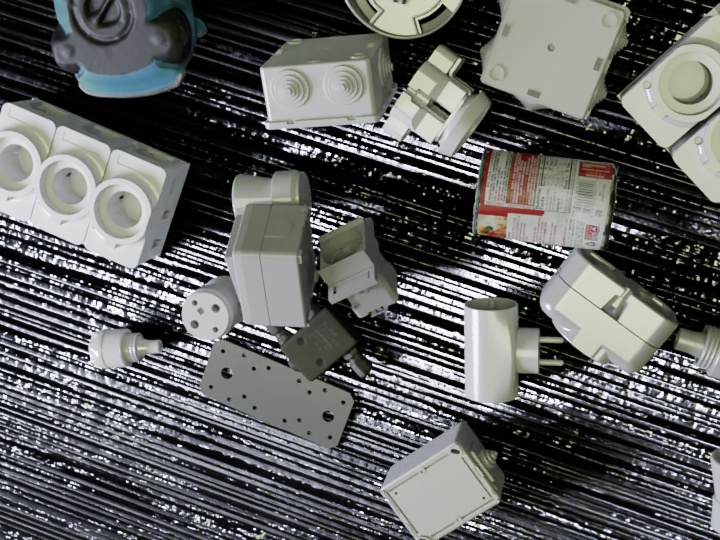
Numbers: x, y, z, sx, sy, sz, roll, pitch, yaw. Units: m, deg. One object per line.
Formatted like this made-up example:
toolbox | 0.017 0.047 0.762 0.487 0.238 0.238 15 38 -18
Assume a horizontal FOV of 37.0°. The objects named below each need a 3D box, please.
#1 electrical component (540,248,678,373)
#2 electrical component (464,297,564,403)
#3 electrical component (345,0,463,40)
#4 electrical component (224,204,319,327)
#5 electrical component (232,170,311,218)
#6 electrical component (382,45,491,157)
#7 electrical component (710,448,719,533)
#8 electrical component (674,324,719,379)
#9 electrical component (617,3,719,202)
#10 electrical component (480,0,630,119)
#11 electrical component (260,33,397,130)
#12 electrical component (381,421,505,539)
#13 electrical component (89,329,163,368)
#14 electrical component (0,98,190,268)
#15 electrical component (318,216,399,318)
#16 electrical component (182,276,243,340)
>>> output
electrical component | 0.190 0.033 0.838 0.095 0.053 0.059 36 108 2
electrical component | 0.124 0.064 0.864 0.079 0.044 0.077 1 103 12
electrical component | 0.035 -0.223 0.806 0.099 0.064 0.099 3 104 12
electrical component | -0.069 0.001 0.859 0.061 0.061 0.096 2 134 6
electrical component | -0.072 -0.058 0.878 0.055 0.045 0.045 -4 102 12
electrical component | 0.063 -0.124 0.827 0.057 0.058 0.078 37 108 5
electrical component | 0.300 0.179 0.856 0.044 0.044 0.065 2 108 12
electrical component | 0.276 0.062 0.832 0.062 0.043 0.043 16 106 9
electrical component | 0.292 -0.149 0.770 0.186 0.060 0.105 -43 91 18
electrical component | 0.145 -0.167 0.805 0.100 0.048 0.099 22 107 8
electrical component | -0.023 -0.146 0.820 0.100 0.099 0.048 -2 115 13
electrical component | 0.075 0.172 0.892 0.096 0.061 0.061 -35 93 17
electrical component | -0.204 0.068 0.942 0.061 0.035 0.035 -3 102 11
electrical component | -0.233 -0.073 0.901 0.150 0.061 0.089 23 107 6
electrical component | 0.000 0.000 0.862 0.042 0.081 0.063 -26 125 18
electrical component | -0.121 0.032 0.905 0.045 0.055 0.045 3 103 12
